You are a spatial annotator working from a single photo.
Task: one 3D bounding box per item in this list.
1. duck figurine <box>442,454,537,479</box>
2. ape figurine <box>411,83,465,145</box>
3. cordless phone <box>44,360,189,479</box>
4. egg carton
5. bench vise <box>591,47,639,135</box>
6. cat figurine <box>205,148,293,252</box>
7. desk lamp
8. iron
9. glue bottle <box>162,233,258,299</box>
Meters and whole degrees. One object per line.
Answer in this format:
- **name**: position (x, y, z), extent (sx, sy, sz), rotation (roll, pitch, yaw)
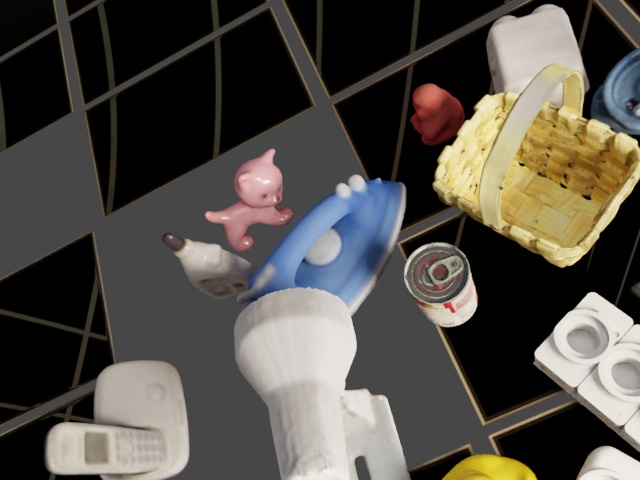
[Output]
- **duck figurine**: position (0.158, 0.246, 0.550), extent (0.104, 0.086, 0.077), rotation (-18, 63, 12)
- **ape figurine**: position (0.143, -0.167, 0.731), extent (0.076, 0.092, 0.078), rotation (5, 70, 22)
- **cordless phone**: position (-0.235, 0.204, 0.656), extent (0.094, 0.185, 0.147), rotation (-22, 62, 10)
- **egg carton**: position (0.269, -0.224, 0.721), extent (0.107, 0.070, 0.150), rotation (-12, 64, 15)
- **bench vise**: position (0.386, -0.165, 0.566), extent (0.206, 0.220, 0.121), rotation (7, 71, 23)
- **cat figurine**: position (-0.094, -0.056, 0.755), extent (0.128, 0.118, 0.067), rotation (-35, 60, 4)
- **desk lamp**: position (0.007, 0.171, 0.565), extent (0.118, 0.214, 0.203), rotation (-23, 62, 10)
- **iron**: position (0.006, 0.002, 0.679), extent (0.118, 0.142, 0.258), rotation (35, 83, 29)
- **glue bottle**: position (-0.139, 0.028, 0.704), extent (0.078, 0.173, 0.037), rotation (-10, 65, 16)
